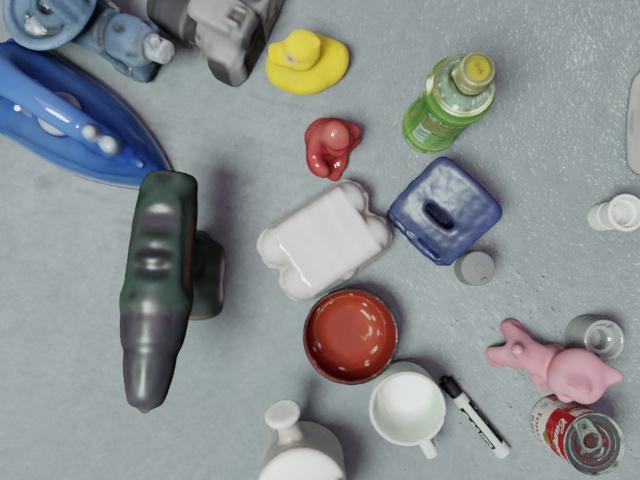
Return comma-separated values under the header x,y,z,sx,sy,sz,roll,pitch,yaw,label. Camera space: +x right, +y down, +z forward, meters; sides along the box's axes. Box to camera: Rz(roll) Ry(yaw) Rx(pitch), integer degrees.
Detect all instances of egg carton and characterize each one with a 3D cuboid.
x,y,z,sx,sy,sz,roll,pitch,yaw,label
0.006,0.002,0.690,0.150,0.069,0.107,-35,88,-3,egg carton

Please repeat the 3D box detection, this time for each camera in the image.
x,y,z,sx,sy,sz,roll,pitch,yaw,label
-0.128,-0.281,0.685,0.137,0.100,0.143,26,87,0,camera

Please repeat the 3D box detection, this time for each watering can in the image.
x,y,z,sx,sy,sz,roll,pitch,yaw,label
-0.023,0.262,0.613,0.101,0.194,0.173,-35,88,-3,watering can

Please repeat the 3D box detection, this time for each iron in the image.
x,y,z,sx,sy,sz,roll,pitch,yaw,label
-0.288,-0.140,0.652,0.258,0.141,0.119,31,87,0,iron

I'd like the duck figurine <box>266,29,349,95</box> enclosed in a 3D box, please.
x,y,z,sx,sy,sz,roll,pitch,yaw,label
-0.016,-0.224,0.692,0.104,0.086,0.077,-7,87,-2,duck figurine

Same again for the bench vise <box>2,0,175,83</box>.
x,y,z,sx,sy,sz,roll,pitch,yaw,label
-0.262,-0.266,0.620,0.207,0.219,0.121,6,87,-1,bench vise

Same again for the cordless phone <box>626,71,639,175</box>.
x,y,z,sx,sy,sz,roll,pitch,yaw,label
0.438,-0.150,0.652,0.094,0.185,0.148,3,87,-1,cordless phone

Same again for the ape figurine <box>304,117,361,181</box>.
x,y,z,sx,sy,sz,roll,pitch,yaw,label
0.015,-0.117,0.685,0.078,0.092,0.076,-28,88,-3,ape figurine

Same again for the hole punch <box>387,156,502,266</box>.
x,y,z,sx,sy,sz,roll,pitch,yaw,label
0.146,-0.030,0.685,0.108,0.091,0.101,43,87,1,hole punch

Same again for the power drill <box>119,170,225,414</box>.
x,y,z,sx,sy,sz,roll,pitch,yaw,label
-0.155,0.048,0.613,0.075,0.208,0.230,1,87,-1,power drill

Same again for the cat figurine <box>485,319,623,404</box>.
x,y,z,sx,sy,sz,roll,pitch,yaw,label
0.273,0.147,0.666,0.128,0.117,0.067,25,87,0,cat figurine
